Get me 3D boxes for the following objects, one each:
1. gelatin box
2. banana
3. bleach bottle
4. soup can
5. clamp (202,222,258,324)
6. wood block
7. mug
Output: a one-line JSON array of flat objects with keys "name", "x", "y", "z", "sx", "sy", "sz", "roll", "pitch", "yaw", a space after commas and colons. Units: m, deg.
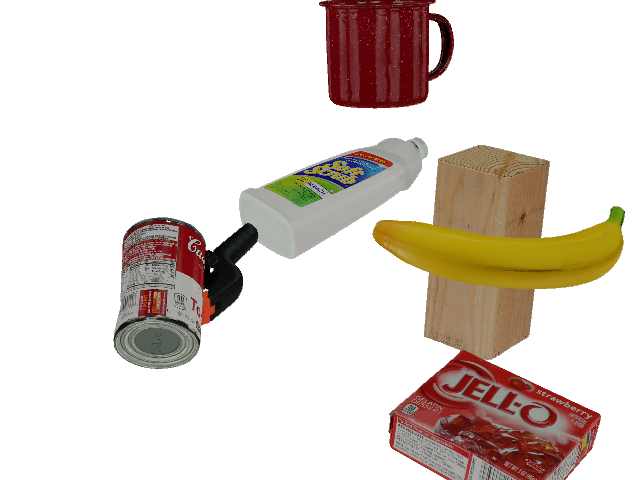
[{"name": "gelatin box", "x": 0.092, "y": 0.101, "z": 0.572, "sx": 0.089, "sy": 0.030, "sz": 0.073, "roll": 25, "pitch": 38, "yaw": 31}, {"name": "banana", "x": 0.139, "y": 0.008, "z": 0.776, "sx": 0.197, "sy": 0.037, "sz": 0.069, "roll": -2, "pitch": 30, "yaw": -11}, {"name": "bleach bottle", "x": 0.029, "y": -0.068, "z": 1.292, "sx": 0.250, "sy": 0.068, "sz": 0.103, "roll": -30, "pitch": 44, "yaw": -32}, {"name": "soup can", "x": -0.127, "y": 0.041, "z": 0.845, "sx": 0.068, "sy": 0.102, "sz": 0.068, "roll": -1, "pitch": -40, "yaw": -1}, {"name": "clamp", "x": -0.110, "y": 0.026, "z": 1.075, "sx": 0.120, "sy": 0.039, "sz": 0.171, "roll": -11, "pitch": 33, "yaw": -11}, {"name": "wood block", "x": 0.180, "y": 0.011, "z": 1.161, "sx": 0.090, "sy": 0.206, "sz": 0.090, "roll": 19, "pitch": 25, "yaw": 36}, {"name": "mug", "x": 0.057, "y": -0.154, "z": 0.865, "sx": 0.117, "sy": 0.081, "sz": 0.093, "roll": -10, "pitch": 17, "yaw": -27}]
